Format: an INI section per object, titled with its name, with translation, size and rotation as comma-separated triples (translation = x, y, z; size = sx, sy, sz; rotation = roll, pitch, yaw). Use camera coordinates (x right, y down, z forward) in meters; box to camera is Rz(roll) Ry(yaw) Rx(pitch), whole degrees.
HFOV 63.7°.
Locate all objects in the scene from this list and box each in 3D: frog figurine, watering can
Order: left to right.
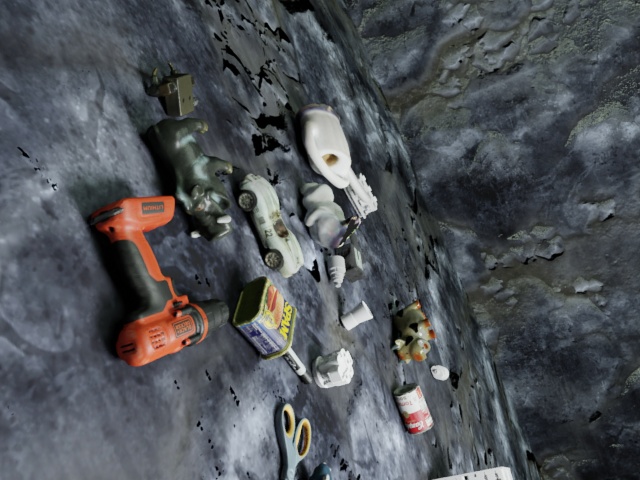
[frog figurine]
translation = 0.004, -0.060, 1.185
size = 0.160, 0.121, 0.139
rotation = 36, 24, 15
[watering can]
translation = 0.037, -0.231, 1.385
size = 0.344, 0.103, 0.228
rotation = 30, 42, -58
